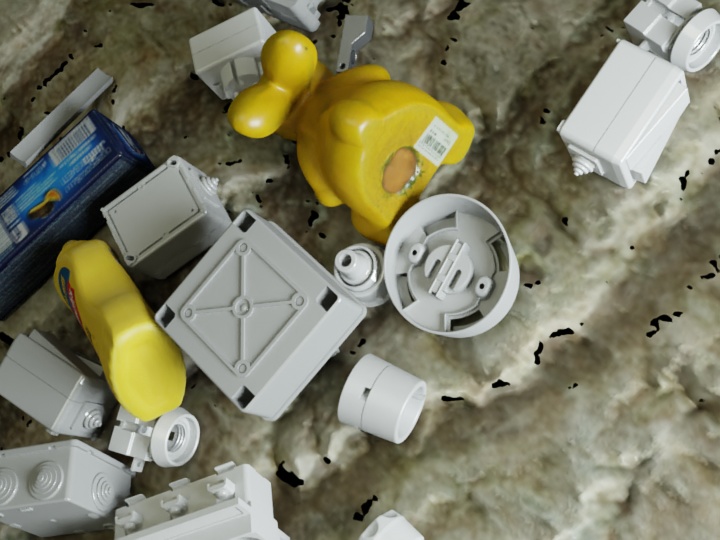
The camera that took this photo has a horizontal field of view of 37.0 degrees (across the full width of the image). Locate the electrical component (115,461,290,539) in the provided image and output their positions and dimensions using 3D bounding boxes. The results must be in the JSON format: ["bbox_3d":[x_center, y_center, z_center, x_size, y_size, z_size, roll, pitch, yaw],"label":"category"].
[{"bbox_3d":[-0.126,0.196,0.814,0.121,0.078,0.063,-22,48,15],"label":"electrical component"}]

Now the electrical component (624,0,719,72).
[{"bbox_3d":[0.231,-0.176,0.783,0.066,0.048,0.055,-48,58,4],"label":"electrical component"}]

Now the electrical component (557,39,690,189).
[{"bbox_3d":[0.189,-0.103,0.771,0.061,0.062,0.096,34,90,24],"label":"electrical component"}]

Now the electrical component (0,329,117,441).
[{"bbox_3d":[-0.243,0.096,0.886,0.096,0.062,0.061,28,88,24],"label":"electrical component"}]

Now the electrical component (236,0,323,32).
[{"bbox_3d":[-0.073,-0.247,0.910,0.089,0.056,0.050,27,87,24],"label":"electrical component"}]

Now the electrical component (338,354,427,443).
[{"bbox_3d":[0.017,0.096,0.791,0.047,0.055,0.055,22,85,20],"label":"electrical component"}]

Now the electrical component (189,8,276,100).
[{"bbox_3d":[-0.098,-0.166,0.899,0.066,0.047,0.076,-23,62,14],"label":"electrical component"}]

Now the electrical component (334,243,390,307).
[{"bbox_3d":[0.000,0.000,0.817,0.048,0.062,0.048,-5,75,20],"label":"electrical component"}]

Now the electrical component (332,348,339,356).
[{"bbox_3d":[-0.066,0.028,0.835,0.061,0.062,0.096,-23,70,15],"label":"electrical component"}]

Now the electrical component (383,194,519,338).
[{"bbox_3d":[0.068,0.000,0.790,0.099,0.064,0.099,-5,75,20],"label":"electrical component"}]

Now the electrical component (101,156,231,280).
[{"bbox_3d":[-0.151,-0.045,0.886,0.096,0.061,0.061,-34,67,10],"label":"electrical component"}]

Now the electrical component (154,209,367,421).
[{"bbox_3d":[-0.071,0.032,0.769,0.109,0.056,0.108,42,94,25],"label":"electrical component"}]

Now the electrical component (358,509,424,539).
[{"bbox_3d":[0.030,0.205,0.765,0.062,0.043,0.043,41,93,23],"label":"electrical component"}]

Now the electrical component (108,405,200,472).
[{"bbox_3d":[-0.162,0.130,0.856,0.055,0.048,0.066,9,80,30],"label":"electrical component"}]

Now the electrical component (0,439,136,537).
[{"bbox_3d":[-0.238,0.174,0.845,0.100,0.099,0.048,-11,60,18],"label":"electrical component"}]
